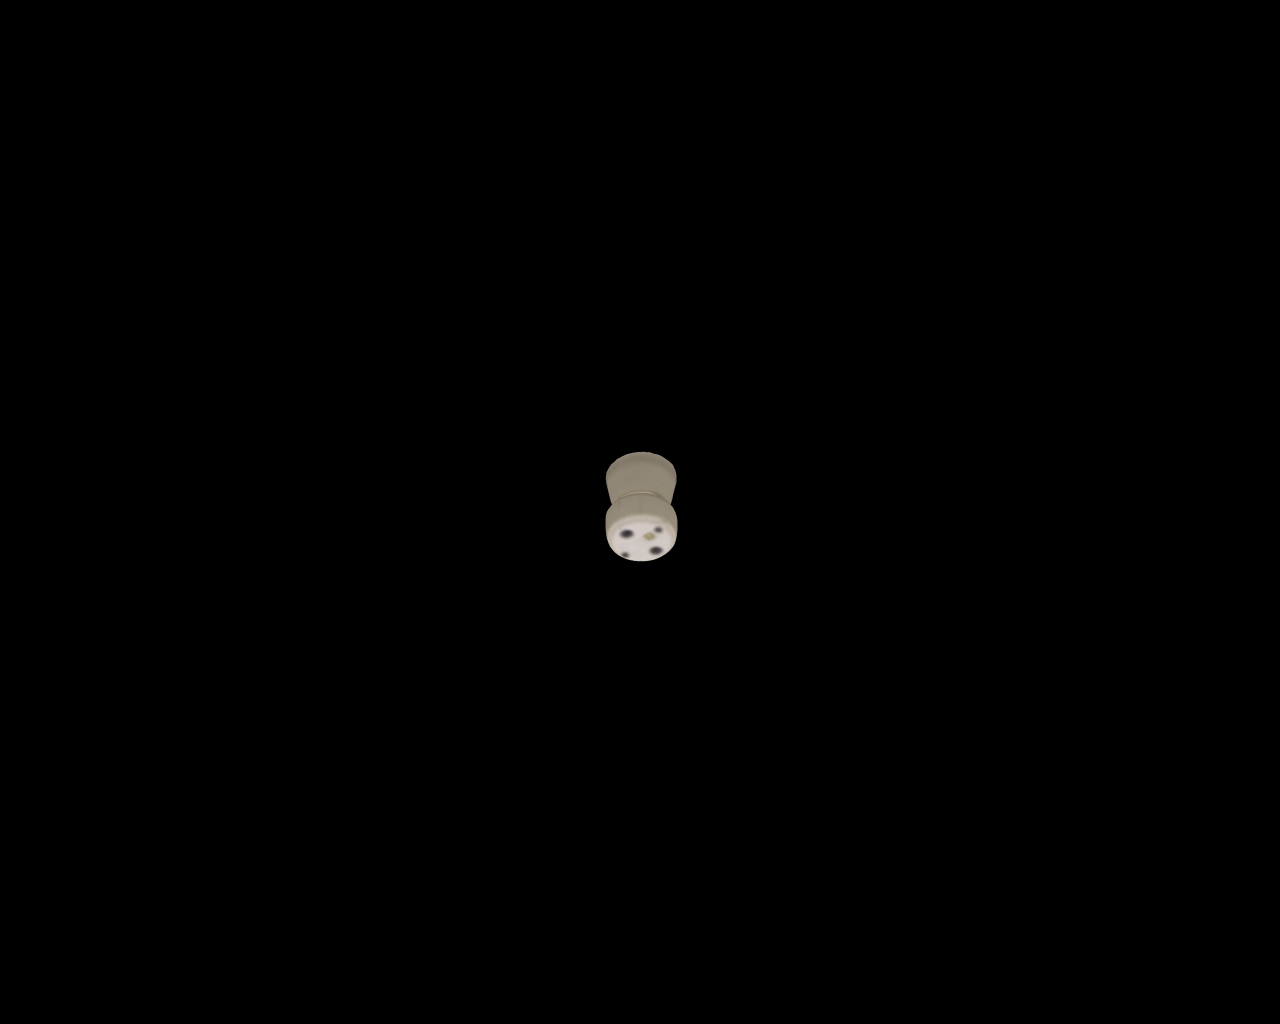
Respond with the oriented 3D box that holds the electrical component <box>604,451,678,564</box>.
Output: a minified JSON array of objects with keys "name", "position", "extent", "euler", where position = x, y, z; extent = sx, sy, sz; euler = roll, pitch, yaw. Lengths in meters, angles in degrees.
[{"name":"electrical component","position":[0.001,-0.003,0.650],"extent":[0.045,0.055,0.044],"euler":[0,-42,0]}]
